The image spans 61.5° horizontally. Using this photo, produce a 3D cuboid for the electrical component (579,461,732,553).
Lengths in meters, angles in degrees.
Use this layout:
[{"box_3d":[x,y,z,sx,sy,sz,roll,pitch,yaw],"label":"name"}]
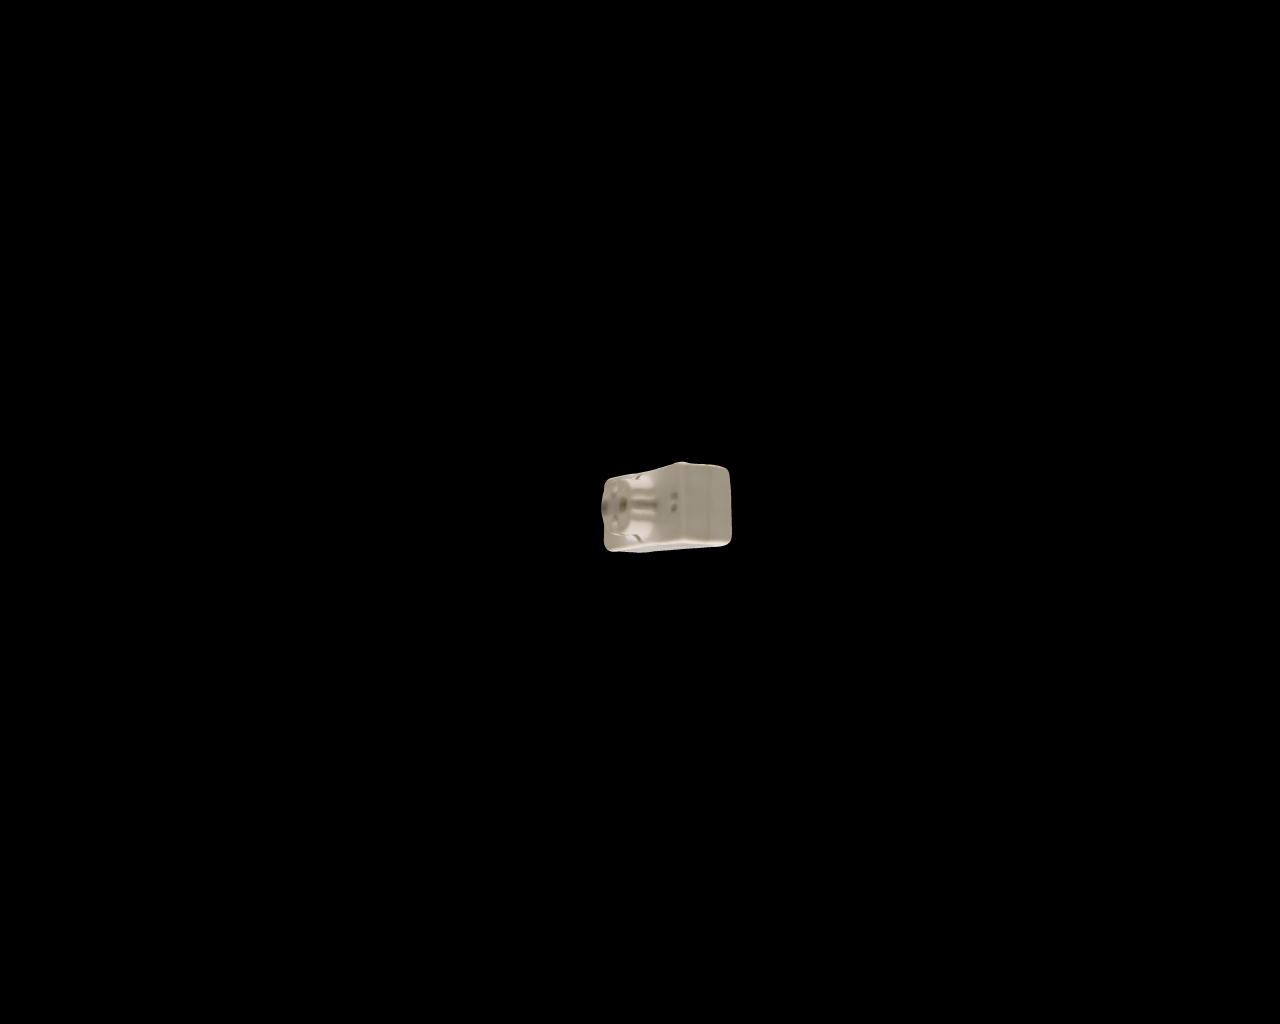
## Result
[{"box_3d":[0.001,-0.003,0.650,0.076,0.047,0.083,5,-8,-35],"label":"electrical component"}]
